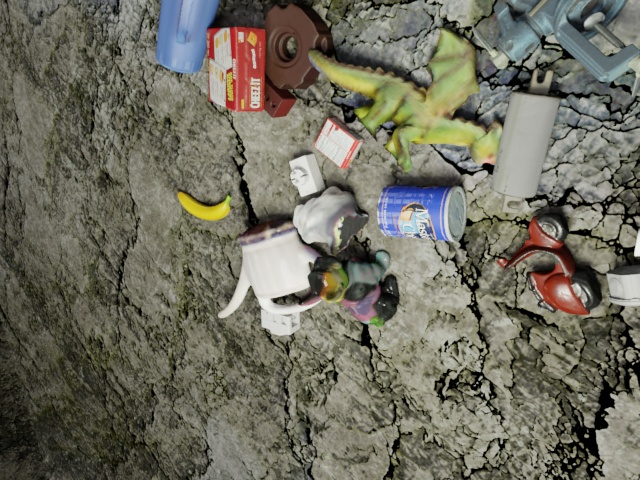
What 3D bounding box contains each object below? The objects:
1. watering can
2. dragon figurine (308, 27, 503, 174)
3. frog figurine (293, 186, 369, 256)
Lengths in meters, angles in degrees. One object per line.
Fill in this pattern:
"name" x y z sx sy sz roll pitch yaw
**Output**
"watering can" -0.135 0.076 1.226 0.345 0.105 0.224 -14 94 27
"dragon figurine" 0.174 -0.278 0.946 0.240 0.123 0.413 -41 81 17
"frog figurine" 0.003 -0.055 1.101 0.161 0.121 0.138 29 86 35
